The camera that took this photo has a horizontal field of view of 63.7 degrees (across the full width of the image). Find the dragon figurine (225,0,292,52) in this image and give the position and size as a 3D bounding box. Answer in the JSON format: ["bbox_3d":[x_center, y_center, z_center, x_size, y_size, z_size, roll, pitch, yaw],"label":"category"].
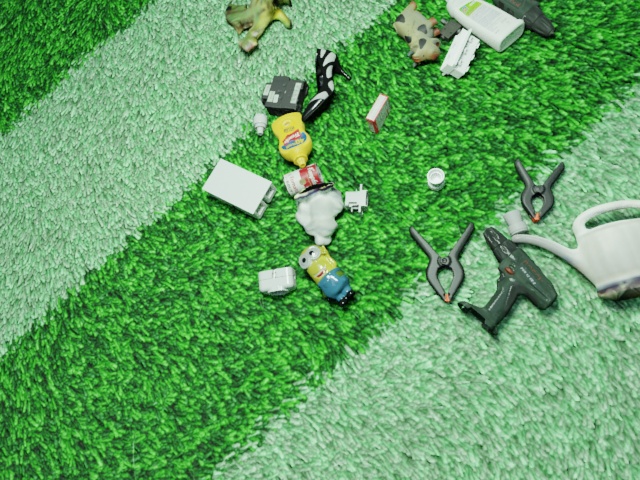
[{"bbox_3d":[-0.216,-0.792,1.706,0.242,0.417,0.120,-12,-23,19],"label":"dragon figurine"}]

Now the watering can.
[{"bbox_3d":[0.645,0.034,1.189,0.346,0.228,0.103,-17,-23,18],"label":"watering can"}]

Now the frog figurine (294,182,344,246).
[{"bbox_3d":[0.004,-0.071,1.401,0.138,0.157,0.123,-23,17,-17],"label":"frog figurine"}]
